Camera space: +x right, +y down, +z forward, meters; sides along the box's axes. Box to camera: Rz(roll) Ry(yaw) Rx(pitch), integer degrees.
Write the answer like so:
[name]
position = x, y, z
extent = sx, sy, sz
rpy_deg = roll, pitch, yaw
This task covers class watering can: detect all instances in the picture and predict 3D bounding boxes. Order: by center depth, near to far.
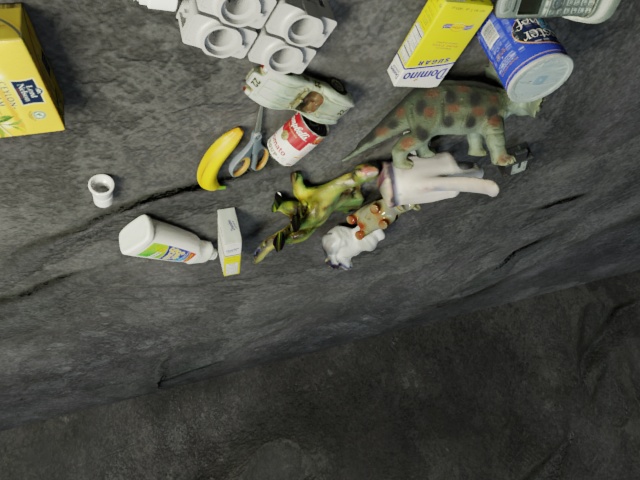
[watering can]
position = 0.232, -0.125, 1.069
extent = 0.224, 0.103, 0.352
rpy_deg = -10, 14, 6

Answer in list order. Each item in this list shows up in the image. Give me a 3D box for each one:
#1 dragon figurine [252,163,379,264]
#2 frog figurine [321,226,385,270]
[dragon figurine]
position = 0.004, -0.061, 1.211
extent = 0.244, 0.124, 0.402
rpy_deg = -9, -22, -33
[frog figurine]
position = 0.087, -0.003, 1.384
extent = 0.136, 0.158, 0.125
rpy_deg = 28, 23, -38
